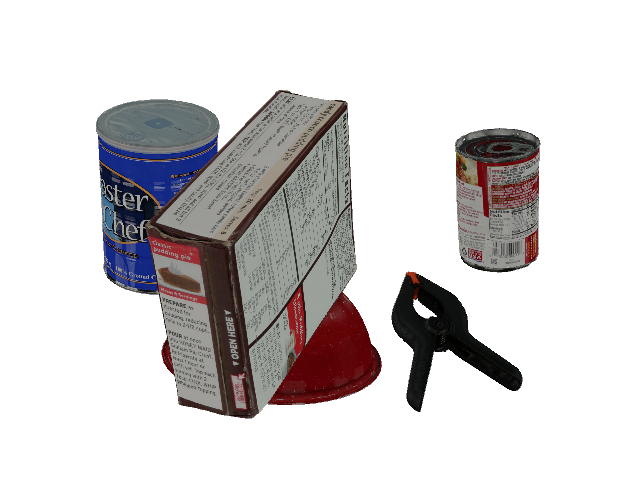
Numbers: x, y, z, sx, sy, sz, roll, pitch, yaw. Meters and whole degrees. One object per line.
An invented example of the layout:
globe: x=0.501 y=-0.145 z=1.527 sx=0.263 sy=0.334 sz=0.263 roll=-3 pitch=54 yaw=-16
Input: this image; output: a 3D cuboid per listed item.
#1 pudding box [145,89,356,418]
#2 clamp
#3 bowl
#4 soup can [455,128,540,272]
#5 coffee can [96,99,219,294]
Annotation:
pudding box: x=-0.023 y=0.003 z=0.438 sx=0.039 sy=0.090 sz=0.113 roll=10 pitch=37 yaw=21
clamp: x=0.132 y=0.100 z=1.094 sx=0.120 sy=0.171 sz=0.039 roll=1 pitch=-44 yaw=-14
bowl: x=-0.033 y=0.060 z=0.773 sx=0.162 sy=0.055 sz=0.162 roll=4 pitch=17 yaw=-2
soup can: x=0.147 y=-0.033 z=0.881 sx=0.068 sy=0.102 sz=0.068 roll=-5 pitch=25 yaw=2
coffee can: x=-0.140 y=-0.039 z=0.927 sx=0.103 sy=0.140 sz=0.103 roll=3 pitch=29 yaw=-2
